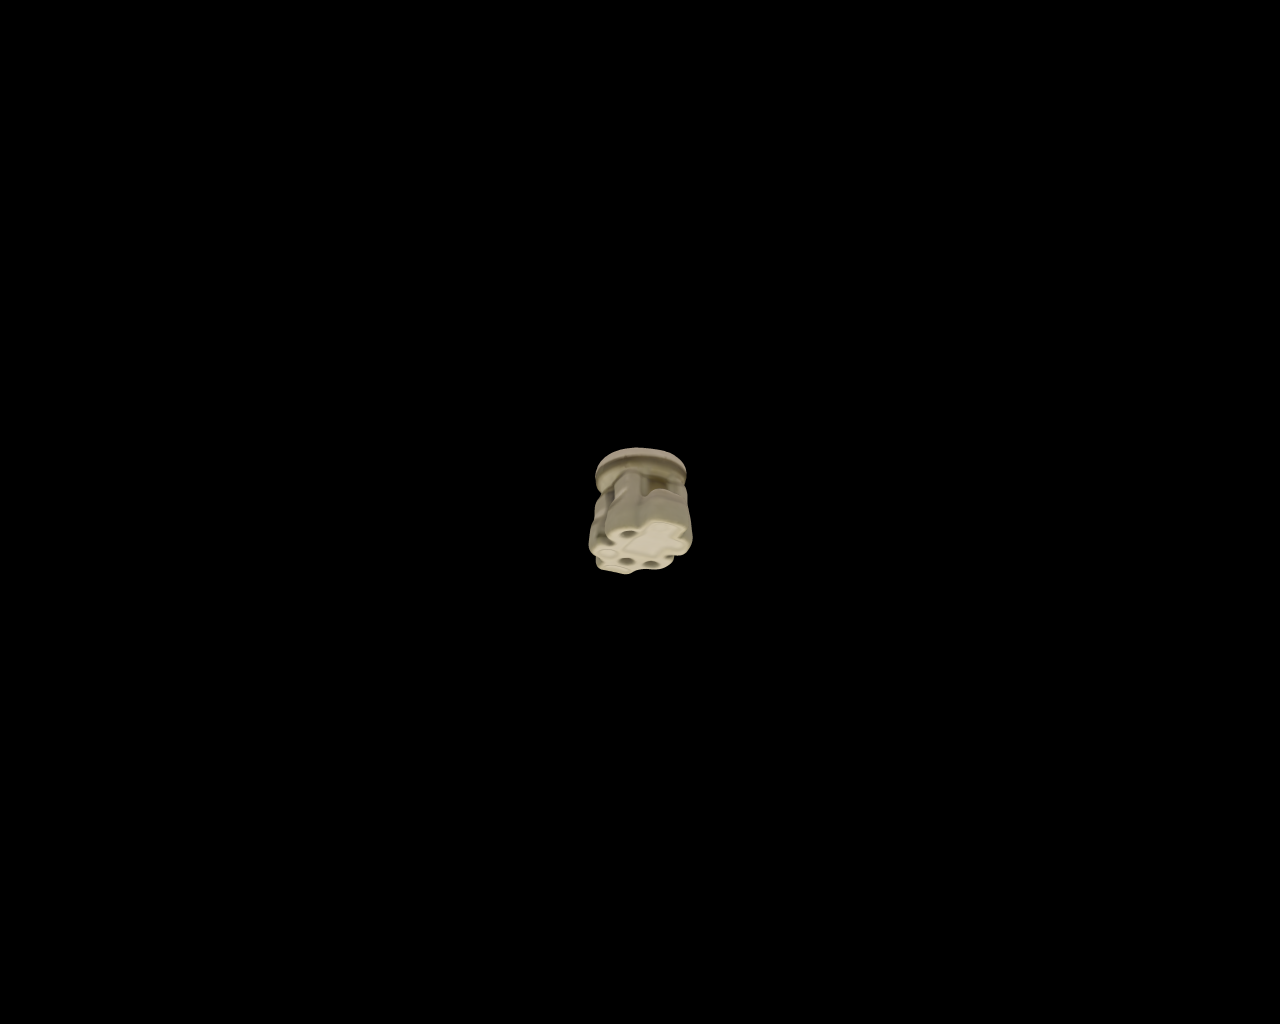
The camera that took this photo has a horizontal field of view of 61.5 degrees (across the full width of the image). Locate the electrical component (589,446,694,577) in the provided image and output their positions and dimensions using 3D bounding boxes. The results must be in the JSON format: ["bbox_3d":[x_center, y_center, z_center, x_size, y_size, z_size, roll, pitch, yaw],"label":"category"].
[{"bbox_3d":[0.001,-0.003,0.650,0.058,0.057,0.078,14,-32,-24],"label":"electrical component"}]
